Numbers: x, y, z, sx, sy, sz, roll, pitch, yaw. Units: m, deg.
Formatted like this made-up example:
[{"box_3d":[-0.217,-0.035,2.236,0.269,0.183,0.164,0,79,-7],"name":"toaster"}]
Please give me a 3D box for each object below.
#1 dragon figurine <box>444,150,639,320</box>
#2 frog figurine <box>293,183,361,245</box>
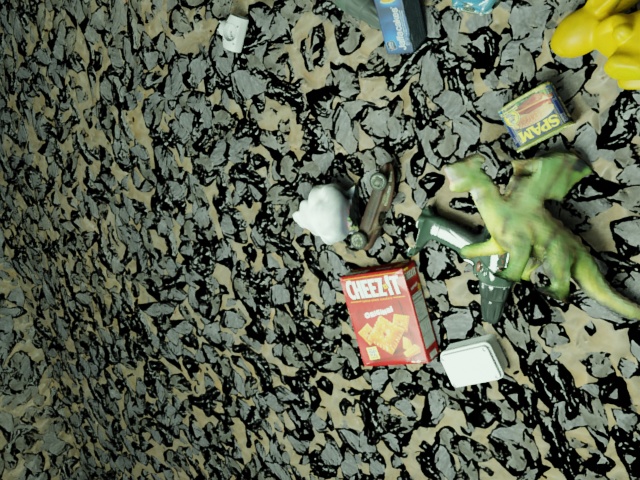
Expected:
[{"box_3d":[0.393,-0.033,0.877,0.410,0.123,0.242,18,95,-2],"name":"dragon figurine"},{"box_3d":[0.003,-0.058,1.145,0.159,0.125,0.134,-2,122,22],"name":"frog figurine"}]
